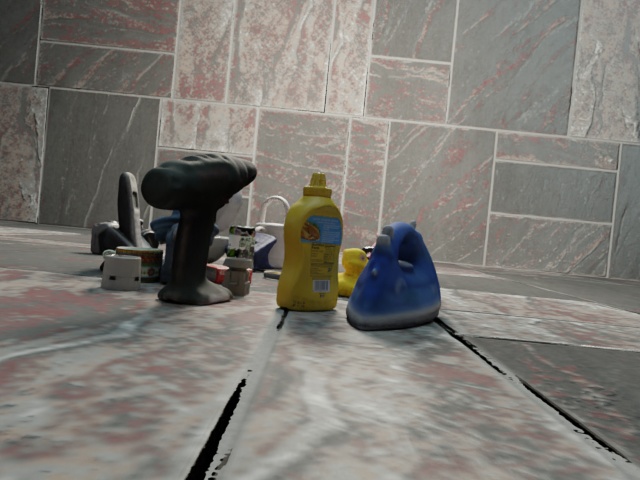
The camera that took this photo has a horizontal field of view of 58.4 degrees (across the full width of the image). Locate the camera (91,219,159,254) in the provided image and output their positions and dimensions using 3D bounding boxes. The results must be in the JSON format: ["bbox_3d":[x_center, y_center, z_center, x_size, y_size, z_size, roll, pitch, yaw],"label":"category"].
[{"bbox_3d":[-0.490,-0.009,1.469,0.136,0.101,0.144,6,1,37],"label":"camera"}]

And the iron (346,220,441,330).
[{"bbox_3d":[0.101,0.038,0.783,0.118,0.141,0.259,6,1,19],"label":"iron"}]

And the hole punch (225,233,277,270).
[{"bbox_3d":[-0.169,0.028,1.403,0.108,0.091,0.101,6,1,33],"label":"hole punch"}]

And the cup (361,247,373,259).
[{"bbox_3d":[0.129,0.059,1.046,0.117,0.095,0.092,6,1,14],"label":"cup"}]

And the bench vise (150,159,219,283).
[{"bbox_3d":[-0.223,-0.036,0.997,0.122,0.220,0.206,5,1,-30],"label":"bench vise"}]

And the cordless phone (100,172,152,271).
[{"bbox_3d":[-0.353,-0.032,1.092,0.094,0.185,0.147,5,1,-7],"label":"cordless phone"}]

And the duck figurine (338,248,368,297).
[{"bbox_3d":[0.054,0.057,1.027,0.104,0.086,0.077,6,1,6],"label":"duck figurine"}]

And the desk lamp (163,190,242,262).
[{"bbox_3d":[-0.285,-0.043,1.284,0.204,0.213,0.117,5,1,-42],"label":"desk lamp"}]

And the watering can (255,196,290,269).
[{"bbox_3d":[-0.125,-0.023,1.563,0.101,0.194,0.173,6,1,7],"label":"watering can"}]

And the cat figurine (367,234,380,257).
[{"bbox_3d":[0.142,0.044,1.350,0.067,0.118,0.128,5,1,1],"label":"cat figurine"}]

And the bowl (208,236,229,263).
[{"bbox_3d":[-0.305,0.022,1.429,0.167,0.075,0.167,5,1,0],"label":"bowl"}]

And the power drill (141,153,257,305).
[{"bbox_3d":[-0.159,-0.021,0.791,0.075,0.208,0.230,6,1,20],"label":"power drill"}]
